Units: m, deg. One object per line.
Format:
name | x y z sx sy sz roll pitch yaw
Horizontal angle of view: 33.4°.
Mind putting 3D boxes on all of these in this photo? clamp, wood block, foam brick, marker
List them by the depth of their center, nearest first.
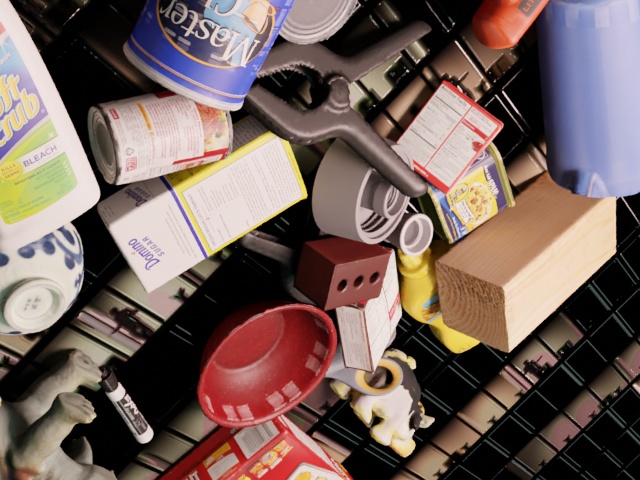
clamp | 0.015 -0.137 0.941 0.209 0.036 0.164 12 79 -26
foam brick | 0.021 0.030 1.042 0.078 0.051 0.053 -12 124 -41
clamp | -0.007 0.001 1.066 0.120 0.039 0.171 -39 140 -4
marker | -0.198 0.166 1.075 0.020 0.020 0.121 -32 137 -11
wood block | 0.227 0.019 1.162 0.205 0.091 0.090 -36 131 -32

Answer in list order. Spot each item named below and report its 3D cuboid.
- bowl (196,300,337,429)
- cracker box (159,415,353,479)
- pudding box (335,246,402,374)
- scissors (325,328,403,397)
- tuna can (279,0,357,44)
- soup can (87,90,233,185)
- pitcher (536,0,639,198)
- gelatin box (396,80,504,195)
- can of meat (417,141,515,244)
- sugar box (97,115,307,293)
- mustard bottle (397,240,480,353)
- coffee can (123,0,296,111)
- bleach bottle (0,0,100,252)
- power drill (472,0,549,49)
bowl | -0.064 0.117 1.105 0.161 0.055 0.162 -20 133 -23
cracker box | -0.068 0.291 1.235 0.164 0.072 0.213 -40 139 0
pudding box | 0.052 0.073 1.132 0.113 0.039 0.090 78 33 -44
scissors | 0.007 0.158 1.180 0.201 0.096 0.016 -31 176 -14
tuna can | -0.011 -0.210 0.891 0.086 0.034 0.086 -20 133 -22
soup can | -0.132 -0.088 0.878 0.102 0.069 0.068 -16 132 -25
pitcher | 0.287 -0.177 1.079 0.145 0.149 0.243 -20 132 0
gelatin box | 0.125 -0.101 1.051 0.089 0.073 0.030 -53 172 11
can of meat | 0.148 -0.054 1.119 0.084 0.057 0.102 -34 137 -6
sugar box | -0.103 -0.036 0.959 0.176 0.048 0.093 -29 134 -9
mustard bottle | 0.138 0.053 1.197 0.096 0.058 0.191 -46 138 2
coffee can | -0.074 -0.184 0.815 0.102 0.103 0.140 13 115 -42
bleach bottle | -0.250 -0.111 0.779 0.102 0.068 0.251 -30 134 -13
power drill | 0.114 -0.247 0.889 0.187 0.057 0.184 41 85 -33
